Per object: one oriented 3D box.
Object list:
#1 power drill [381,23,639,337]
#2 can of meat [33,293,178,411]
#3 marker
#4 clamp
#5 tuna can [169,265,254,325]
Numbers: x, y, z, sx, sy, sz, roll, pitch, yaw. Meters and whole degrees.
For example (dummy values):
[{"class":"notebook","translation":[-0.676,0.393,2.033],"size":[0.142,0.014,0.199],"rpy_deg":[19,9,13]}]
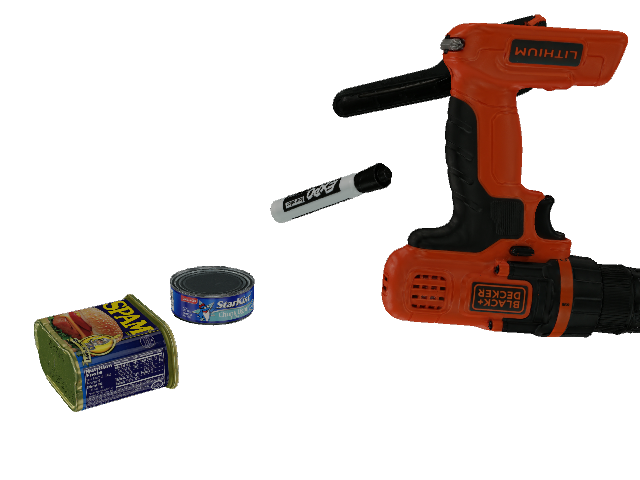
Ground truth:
[{"class":"power drill","translation":[0.135,-0.033,0.644],"size":[0.184,0.188,0.057],"rpy_deg":[4,8,-6]},{"class":"can of meat","translation":[-0.174,0.089,0.856],"size":[0.083,0.057,0.102],"rpy_deg":[-13,24,-29]},{"class":"marker","translation":[0.008,-0.036,0.812],"size":[0.020,0.020,0.121],"rpy_deg":[0,-12,-44]},{"class":"clamp","translation":[0.138,-0.136,0.948],"size":[0.209,0.036,0.165],"rpy_deg":[-32,45,-20]},{"class":"tuna can","translation":[-0.110,0.055,1.082],"size":[0.086,0.034,0.086],"rpy_deg":[2,18,-1]}]
